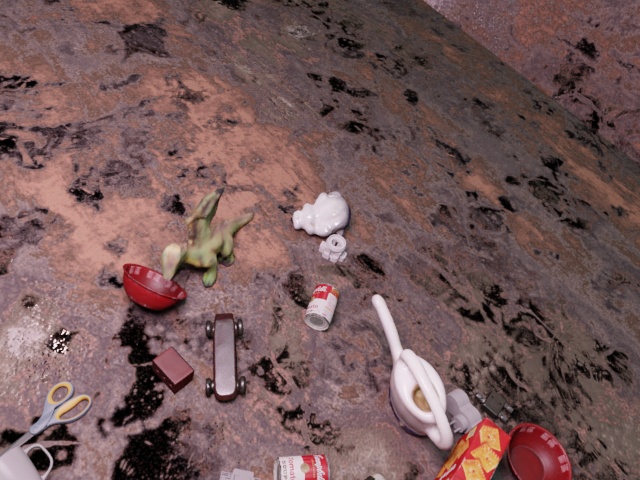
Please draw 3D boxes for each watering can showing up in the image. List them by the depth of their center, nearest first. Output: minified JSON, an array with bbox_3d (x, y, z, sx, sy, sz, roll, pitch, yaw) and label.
[{"bbox_3d":[0.200,0.306,1.166,0.104,0.219,0.355,-19,57,-10],"label":"watering can"}]

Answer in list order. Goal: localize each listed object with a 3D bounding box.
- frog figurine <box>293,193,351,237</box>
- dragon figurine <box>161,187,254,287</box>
[{"bbox_3d":[0.005,-0.075,1.494,0.159,0.121,0.140,13,67,-23],"label":"frog figurine"},{"bbox_3d":[-0.263,-0.027,1.273,0.122,0.237,0.419,29,46,6],"label":"dragon figurine"}]
